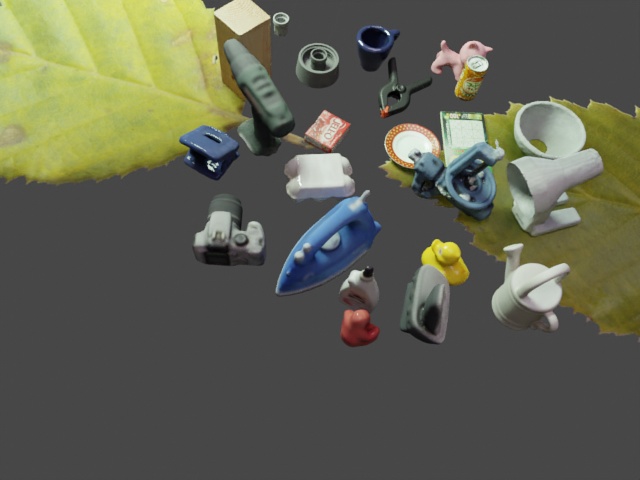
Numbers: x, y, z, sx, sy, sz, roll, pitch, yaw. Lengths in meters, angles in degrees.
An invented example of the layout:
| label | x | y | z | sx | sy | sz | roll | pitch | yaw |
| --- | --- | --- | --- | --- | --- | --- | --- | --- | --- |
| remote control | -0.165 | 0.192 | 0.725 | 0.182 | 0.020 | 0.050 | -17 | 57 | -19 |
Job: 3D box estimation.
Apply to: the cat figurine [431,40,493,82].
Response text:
| label | x | y | z | sx | sy | sz | roll | pitch | yaw |
| --- | --- | --- | --- | --- | --- | --- | --- | --- | --- |
| cat figurine | 0.353 | -0.457 | 1.416 | 0.127 | 0.118 | 0.067 | 20 | 63 | 6 |

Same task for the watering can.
| label | x | y | z | sx | sy | sz | roll | pitch | yaw |
| --- | --- | --- | --- | --- | --- | --- | --- | --- | --- |
| watering can | 0.403 | 0.090 | 1.096 | 0.101 | 0.194 | 0.172 | -39 | 72 | -21 |

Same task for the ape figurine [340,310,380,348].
| label | x | y | z | sx | sy | sz | roll | pitch | yaw |
| --- | --- | --- | --- | --- | --- | --- | --- | --- | --- |
| ape figurine | 0.074 | 0.161 | 1.088 | 0.076 | 0.092 | 0.077 | -32 | 70 | -19 |

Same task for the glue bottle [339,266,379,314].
| label | x | y | z | sx | sy | sz | roll | pitch | yaw |
| --- | --- | --- | --- | --- | --- | --- | --- | --- | --- |
| glue bottle | 0.080 | 0.087 | 1.080 | 0.078 | 0.173 | 0.037 | 22 | 63 | 7 |

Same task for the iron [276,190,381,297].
| label | x | y | z | sx | sy | sz | roll | pitch | yaw |
| --- | --- | --- | --- | --- | --- | --- | --- | --- | --- |
| iron | 0.010 | 0.004 | 1.135 | 0.118 | 0.141 | 0.259 | 42 | 67 | 16 |

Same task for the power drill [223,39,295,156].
| label | x | y | z | sx | sy | sz | roll | pitch | yaw |
| --- | --- | --- | --- | --- | --- | --- | --- | --- | --- |
| power drill | -0.136 | -0.288 | 1.234 | 0.076 | 0.208 | 0.229 | -31 | 69 | -19 |

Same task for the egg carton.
| label | x | y | z | sx | sy | sz | roll | pitch | yaw |
| --- | --- | --- | --- | --- | --- | --- | --- | --- | --- |
| egg carton | -0.001 | -0.133 | 1.245 | 0.150 | 0.069 | 0.107 | -4 | 63 | -7 |

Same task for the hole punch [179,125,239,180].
| label | x | y | z | sx | sy | sz | roll | pitch | yaw |
| --- | --- | --- | --- | --- | --- | --- | --- | --- | --- |
| hole punch | -0.240 | -0.204 | 1.248 | 0.108 | 0.091 | 0.101 | 29 | 64 | 10 |

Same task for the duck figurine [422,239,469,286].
| label | x | y | z | sx | sy | sz | roll | pitch | yaw |
| --- | --- | --- | --- | --- | --- | --- | --- | --- | --- |
| duck figurine | 0.263 | 0.040 | 1.170 | 0.104 | 0.086 | 0.078 | 40 | 67 | 15 |

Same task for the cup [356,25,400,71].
| label | x | y | z | sx | sy | sz | roll | pitch | yaw |
| --- | --- | --- | --- | --- | --- | --- | --- | --- | --- |
| cup | 0.141 | -0.471 | 1.417 | 0.118 | 0.095 | 0.091 | -27 | 68 | -17 |

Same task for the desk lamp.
| label | x | y | z | sx | sy | sz | roll | pitch | yaw |
| --- | --- | --- | --- | --- | --- | --- | --- | --- | --- |
| desk lamp | 0.475 | -0.103 | 1.191 | 0.203 | 0.213 | 0.118 | -15 | 65 | -12 |

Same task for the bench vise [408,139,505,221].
| label | x | y | z | sx | sy | sz | roll | pitch | yaw |
| --- | --- | --- | --- | --- | --- | --- | --- | --- | --- |
| bench vise | 0.282 | -0.137 | 1.188 | 0.207 | 0.220 | 0.121 | 14 | 62 | 3 |

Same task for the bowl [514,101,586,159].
| label | x | y | z | sx | sy | sz | roll | pitch | yaw |
| --- | --- | --- | --- | --- | --- | --- | --- | --- | --- |
| bowl | 0.527 | -0.240 | 1.344 | 0.167 | 0.075 | 0.167 | 2 | 63 | -4 |

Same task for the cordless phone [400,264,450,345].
| label | x | y | z | sx | sy | sz | roll | pitch | yaw |
| --- | --- | --- | --- | --- | --- | --- | --- | --- | --- |
| cordless phone | 0.216 | 0.105 | 1.077 | 0.094 | 0.185 | 0.147 | 10 | 62 | 1 |

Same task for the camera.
| label | x | y | z | sx | sy | sz | roll | pitch | yaw |
| --- | --- | --- | --- | --- | --- | --- | --- | --- | --- |
| camera | -0.178 | -0.026 | 1.156 | 0.143 | 0.101 | 0.137 | 3 | 63 | -3 |
